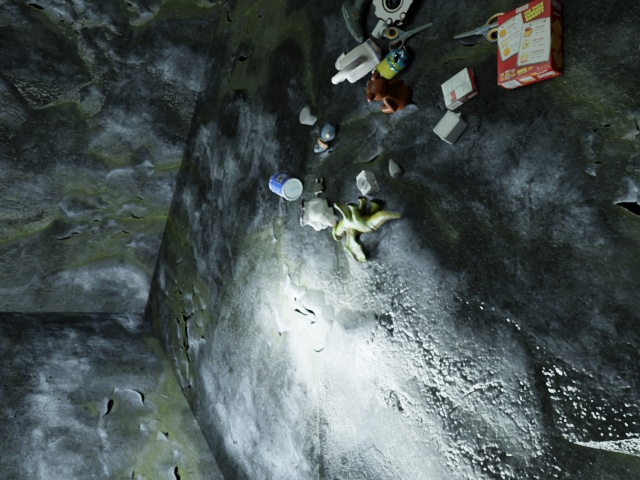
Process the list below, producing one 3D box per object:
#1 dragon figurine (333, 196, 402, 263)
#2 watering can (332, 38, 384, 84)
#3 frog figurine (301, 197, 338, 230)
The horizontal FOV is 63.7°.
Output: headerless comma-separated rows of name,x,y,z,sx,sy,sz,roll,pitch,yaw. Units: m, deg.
dragon figurine,0.162,-0.031,1.936,0.413,0.123,0.240,23,120,55
watering can,0.143,-0.690,2.024,0.223,0.103,0.352,-33,12,13
frog figurine,0.007,-0.109,2.161,0.159,0.121,0.138,8,80,19
